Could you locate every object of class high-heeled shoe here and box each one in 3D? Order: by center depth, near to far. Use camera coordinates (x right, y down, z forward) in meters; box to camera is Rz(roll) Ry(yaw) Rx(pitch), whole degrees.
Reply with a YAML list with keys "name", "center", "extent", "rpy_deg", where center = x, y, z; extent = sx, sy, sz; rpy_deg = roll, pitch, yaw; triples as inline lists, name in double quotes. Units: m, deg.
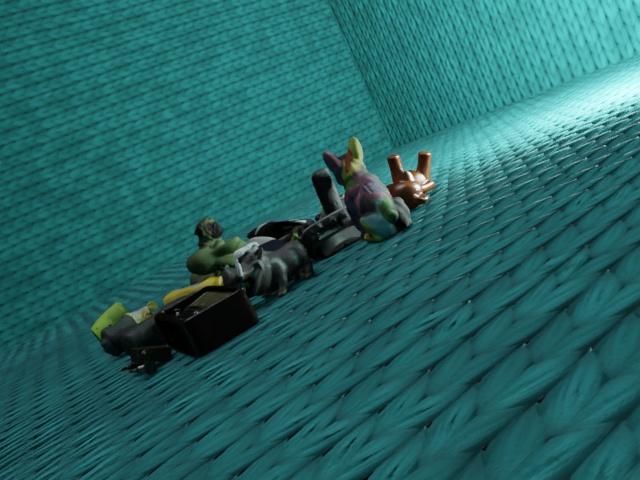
- name: "high-heeled shoe"
  center: [-0.124, -0.021, 1.627]
  extent: [0.249, 0.086, 0.145]
  rpy_deg: [-9, 0, 14]

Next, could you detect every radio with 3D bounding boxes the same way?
- name: "radio"
  center: [-0.219, 0.145, 1.001]
  extent: [0.131, 0.073, 0.230]
  rpy_deg: [-30, 9, -27]

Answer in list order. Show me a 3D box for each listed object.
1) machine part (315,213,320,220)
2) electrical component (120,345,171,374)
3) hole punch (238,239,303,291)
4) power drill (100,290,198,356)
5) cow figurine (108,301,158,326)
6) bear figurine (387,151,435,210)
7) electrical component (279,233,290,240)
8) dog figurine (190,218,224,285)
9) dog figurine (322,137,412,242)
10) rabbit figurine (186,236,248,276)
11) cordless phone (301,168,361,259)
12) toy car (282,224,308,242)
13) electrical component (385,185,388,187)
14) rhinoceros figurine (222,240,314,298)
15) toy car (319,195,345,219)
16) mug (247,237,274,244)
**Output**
- name: "machine part"
  center: [0.067, -0.082, 1.602]
  extent: [0.179, 0.056, 0.179]
  rpy_deg: [-26, 7, 3]
- name: "electrical component"
  center: [-0.314, 0.216, 0.973]
  extent: [0.078, 0.045, 0.102]
  rpy_deg: [4, -9, -38]
- name: "hole punch"
  center: [-0.105, 0.056, 1.180]
  extent: [0.142, 0.092, 0.116]
  rpy_deg: [-27, 11, -30]
- name: "power drill"
  center: [-0.377, 0.192, 1.212]
  extent: [0.207, 0.085, 0.232]
  rpy_deg: [-12, 17, 31]
- name: "cow figurine"
  center: [-0.479, 0.219, 1.332]
  extent: [0.098, 0.068, 0.167]
  rpy_deg: [-27, 3, 36]
- name: "bear figurine"
  center: [0.215, -0.146, 1.327]
  extent: [0.120, 0.131, 0.196]
  rpy_deg: [-4, 9, 19]
- name: "electrical component"
  center: [-0.084, 0.011, 1.512]
  extent: [0.075, 0.047, 0.119]
  rpy_deg: [-30, 8, -22]
- name: "dog figurine"
  center: [-0.334, 0.048, 1.537]
  extent: [0.121, 0.190, 0.172]
  rpy_deg: [-19, 13, 41]
- name: "dog figurine"
  center: [0.094, -0.111, 1.160]
  extent: [0.108, 0.219, 0.191]
  rpy_deg: [-30, 8, -4]
- name: "rabbit figurine"
  center: [-0.256, 0.057, 1.387]
  extent: [0.159, 0.121, 0.170]
  rpy_deg: [-17, -4, 37]
- name: "cordless phone"
  center: [0.004, -0.061, 1.232]
  extent: [0.146, 0.184, 0.089]
  rpy_deg: [-29, 13, -24]
- name: "toy car"
  center: [-0.105, 0.030, 1.373]
  extent: [0.202, 0.053, 0.089]
  rpy_deg: [-38, -3, -6]
- name: "electrical component"
  center: [0.144, -0.097, 1.465]
  extent: [0.134, 0.058, 0.115]
  rpy_deg: [-23, 7, 18]
- name: "rhinoceros figurine"
  center: [-0.102, 0.058, 1.071]
  extent: [0.190, 0.112, 0.073]
  rpy_deg: [-22, 8, -30]
- name: "toy car"
  center: [0.058, -0.064, 1.367]
  extent: [0.162, 0.102, 0.109]
  rpy_deg: [-28, 9, 2]
- name: "mug"
  center: [-0.152, 0.037, 1.464]
  extent: [0.107, 0.080, 0.109]
  rpy_deg: [-8, 36, 47]
